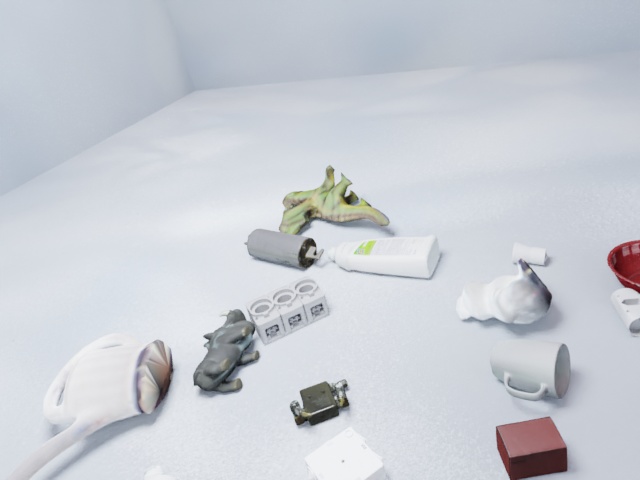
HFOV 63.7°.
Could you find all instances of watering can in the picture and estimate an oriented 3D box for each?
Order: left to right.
[{"bbox_3d":[-0.388,0.284,0.911,0.224,0.102,0.355,-10,30,5],"label":"watering can"}]

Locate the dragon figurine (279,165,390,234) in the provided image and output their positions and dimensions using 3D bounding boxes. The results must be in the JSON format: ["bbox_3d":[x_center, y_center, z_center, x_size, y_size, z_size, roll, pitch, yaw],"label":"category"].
[{"bbox_3d":[0.004,-0.070,1.395,0.243,0.120,0.417,-35,31,-3],"label":"dragon figurine"}]

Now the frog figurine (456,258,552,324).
[{"bbox_3d":[0.330,0.113,0.938,0.158,0.122,0.139,-40,2,16],"label":"frog figurine"}]
